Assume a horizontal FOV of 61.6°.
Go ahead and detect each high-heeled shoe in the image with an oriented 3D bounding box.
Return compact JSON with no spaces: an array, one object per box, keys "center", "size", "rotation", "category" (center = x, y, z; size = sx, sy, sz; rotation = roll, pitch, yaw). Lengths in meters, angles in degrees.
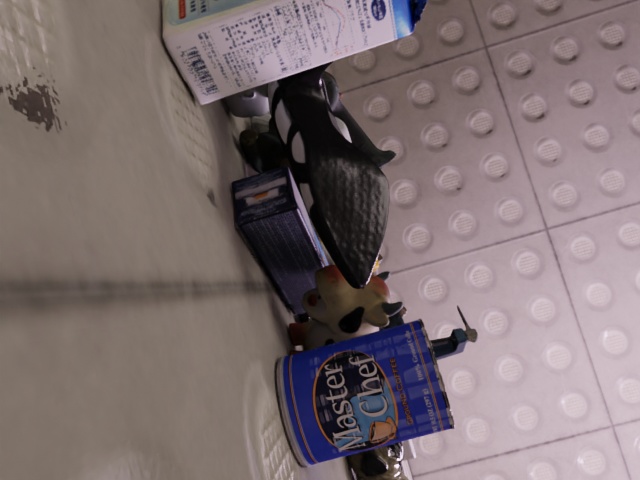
[{"center":[-0.009,-0.071,0.537],"size":[0.145,0.086,0.248],"rotation":[-18,-104,62],"category":"high-heeled shoe"}]

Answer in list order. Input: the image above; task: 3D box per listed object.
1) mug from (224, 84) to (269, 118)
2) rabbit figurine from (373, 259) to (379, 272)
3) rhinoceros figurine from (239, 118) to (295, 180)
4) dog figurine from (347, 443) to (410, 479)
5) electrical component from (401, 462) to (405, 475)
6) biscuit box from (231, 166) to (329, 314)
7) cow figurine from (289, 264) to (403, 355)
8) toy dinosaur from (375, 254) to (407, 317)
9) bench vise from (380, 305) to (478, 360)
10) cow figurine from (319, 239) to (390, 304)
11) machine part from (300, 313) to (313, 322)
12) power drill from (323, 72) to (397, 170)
[{"center":[-0.081,-0.190,0.603],"size":[0.110,0.081,0.107],"rotation":[-109,-171,-54],"category":"mug"},{"center":[-0.002,-0.003,0.869],"size":[0.173,0.122,0.162],"rotation":[60,9,22],"category":"rabbit figurine"},{"center":[-0.019,-0.069,0.632],"size":[0.190,0.073,0.112],"rotation":[41,-28,22],"category":"rhinoceros figurine"},{"center":[0.094,0.369,0.726],"size":[0.190,0.121,0.172],"rotation":[57,7,-20],"category":"dog figurine"},{"center":[0.127,0.414,1.085],"size":[0.134,0.058,0.114],"rotation":[-80,151,-81],"category":"electrical component"},{"center":[-0.032,0.010,0.584],"size":[0.202,0.063,0.059],"rotation":[68,7,-54],"category":"biscuit box"},{"center":[0.032,0.112,0.590],"size":[0.086,0.127,0.194],"rotation":[-104,178,-59],"category":"cow figurine"},{"center":[0.089,0.126,1.219],"size":[0.198,0.105,0.472],"rotation":[94,-19,-45],"category":"toy dinosaur"},{"center":[0.152,0.198,0.931],"size":[0.223,0.241,0.129],"rotation":[80,-3,-50],"category":"bench vise"},{"center":[0.017,0.048,0.723],"size":[0.068,0.098,0.167],"rotation":[-2,55,-58],"category":"cow figurine"},{"center":[0.000,0.126,0.726],"size":[0.139,0.039,0.084],"rotation":[28,38,-81],"category":"machine part"},{"center":[0.043,-0.203,0.919],"size":[0.207,0.086,0.232],"rotation":[56,12,-8],"category":"power drill"}]
